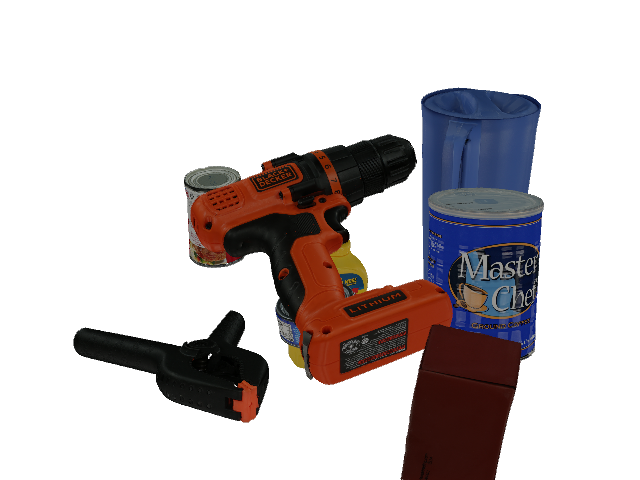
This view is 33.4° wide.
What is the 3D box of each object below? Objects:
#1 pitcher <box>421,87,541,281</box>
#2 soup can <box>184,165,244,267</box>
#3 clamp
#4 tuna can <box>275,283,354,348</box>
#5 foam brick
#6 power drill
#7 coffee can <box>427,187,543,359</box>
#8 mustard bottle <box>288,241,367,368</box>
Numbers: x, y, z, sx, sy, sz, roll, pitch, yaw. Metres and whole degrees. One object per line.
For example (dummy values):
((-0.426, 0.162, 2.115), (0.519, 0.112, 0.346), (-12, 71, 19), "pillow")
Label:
((0.174, -0.046, 1.230), (0.149, 0.243, 0.145), (-9, 24, -21), "pitcher")
((-0.124, -0.029, 1.255), (0.068, 0.102, 0.068), (-1, 28, 0), "soup can")
((-0.097, 0.103, 0.919), (0.164, 0.036, 0.210), (-9, 17, -35), "clamp")
((-0.003, 0.076, 1.114), (0.086, 0.034, 0.086), (-9, 26, 4), "tuna can")
((0.078, 0.095, 0.593), (0.053, 0.078, 0.051), (12, 28, 10), "foam brick")
((0.018, 0.005, 0.774), (0.184, 0.057, 0.188), (-21, 47, -14), "power drill")
((0.148, 0.030, 0.975), (0.103, 0.140, 0.103), (0, 14, 0), "coffee can")
((0.012, 0.069, 1.363), (0.096, 0.192, 0.058), (-4, 25, -19), "mustard bottle")
